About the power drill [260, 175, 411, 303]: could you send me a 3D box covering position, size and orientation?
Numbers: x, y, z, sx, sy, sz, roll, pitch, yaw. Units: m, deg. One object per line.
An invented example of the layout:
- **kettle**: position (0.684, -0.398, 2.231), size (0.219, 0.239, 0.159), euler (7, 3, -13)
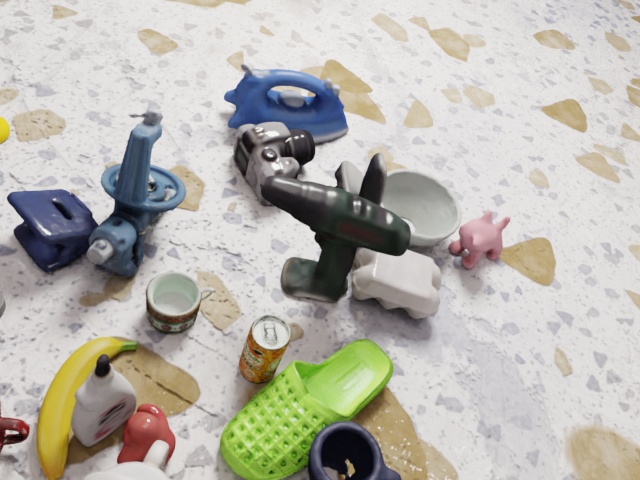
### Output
- **power drill**: position (0.008, 0.003, 0.853), size (0.230, 0.208, 0.075), euler (11, 50, -11)

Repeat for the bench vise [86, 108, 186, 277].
- **bench vise**: position (-0.252, -0.062, 0.809), size (0.122, 0.219, 0.207), euler (7, 51, -13)

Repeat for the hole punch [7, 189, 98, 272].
- **hole punch**: position (-0.379, -0.029, 0.823), size (0.108, 0.091, 0.101), euler (43, 52, 17)

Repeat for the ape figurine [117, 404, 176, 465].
- **ape figurine**: position (-0.207, 0.229, 0.674), size (0.076, 0.092, 0.078), euler (33, 49, 9)

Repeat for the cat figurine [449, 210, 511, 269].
- **cat figurine**: position (0.291, -0.009, 1.021), size (0.128, 0.117, 0.067), euler (-20, 61, -31)

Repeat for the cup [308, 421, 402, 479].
- **cup**: position (0.035, 0.288, 0.708), size (0.118, 0.095, 0.092), euler (21, 49, -1)

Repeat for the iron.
- **iron**: position (-0.047, -0.268, 1.098), size (0.259, 0.141, 0.118), euler (-1, 53, -19)

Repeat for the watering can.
- **watering can**: position (-0.193, 0.284, 0.567), size (0.101, 0.194, 0.172), euler (4, 51, -16)

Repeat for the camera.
- **camera**: position (-0.069, -0.154, 1.025), size (0.137, 0.101, 0.143), euler (-17, 59, -29)

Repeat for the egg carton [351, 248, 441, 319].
- **egg carton**: position (0.126, 0.065, 0.936), size (0.150, 0.069, 0.107), euler (18, 49, -4)

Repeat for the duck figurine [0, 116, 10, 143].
- **duck figurine**: position (-0.552, -0.196, 0.902), size (0.105, 0.086, 0.077), euler (-14, 58, -28)

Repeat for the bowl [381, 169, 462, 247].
- **bowl**: position (0.166, -0.047, 1.037), size (0.167, 0.074, 0.167), euler (10, 50, -11)

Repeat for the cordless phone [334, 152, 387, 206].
- **cordless phone**: position (0.078, -0.096, 0.973), size (0.094, 0.185, 0.147), euler (2, 52, -17)

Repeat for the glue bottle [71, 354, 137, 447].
- **glue bottle**: position (-0.246, 0.175, 0.651), size (0.037, 0.173, 0.078), euler (39, 51, 14)
